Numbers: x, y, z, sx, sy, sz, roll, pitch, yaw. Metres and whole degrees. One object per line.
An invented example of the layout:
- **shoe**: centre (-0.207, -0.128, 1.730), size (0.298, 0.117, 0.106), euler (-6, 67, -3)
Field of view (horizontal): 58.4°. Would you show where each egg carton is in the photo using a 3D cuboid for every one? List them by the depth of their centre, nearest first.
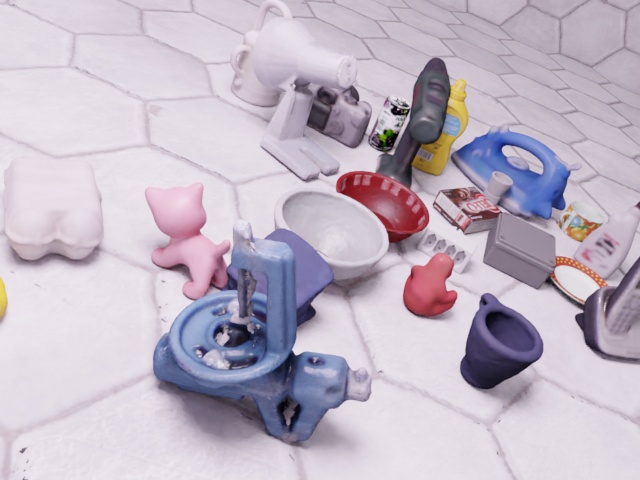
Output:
- **egg carton**: centre (-0.316, -0.041, 0.682), size (0.107, 0.069, 0.150), euler (-1, 42, -30)

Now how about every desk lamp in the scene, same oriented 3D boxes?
- **desk lamp**: centre (-0.028, -0.250, 0.989), size (0.202, 0.213, 0.118), euler (40, 39, 22)

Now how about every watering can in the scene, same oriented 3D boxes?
- **watering can**: centre (-0.100, -0.374, 1.126), size (0.101, 0.194, 0.173), euler (29, 36, 8)

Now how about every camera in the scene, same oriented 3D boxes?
- **camera**: centre (0.047, -0.276, 1.164), size (0.143, 0.101, 0.137), euler (30, 36, 10)

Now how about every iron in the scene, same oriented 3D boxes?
- **iron**: centre (0.398, -0.158, 1.174), size (0.257, 0.141, 0.119), euler (41, 39, 23)

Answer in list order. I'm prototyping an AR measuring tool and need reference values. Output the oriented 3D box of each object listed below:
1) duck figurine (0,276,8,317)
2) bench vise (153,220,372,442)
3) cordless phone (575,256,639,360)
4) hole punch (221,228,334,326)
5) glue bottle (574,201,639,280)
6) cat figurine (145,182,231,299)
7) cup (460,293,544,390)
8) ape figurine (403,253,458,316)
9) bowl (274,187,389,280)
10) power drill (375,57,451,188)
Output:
- **duck figurine**: centre (-0.351, 0.030, 0.557), size (0.104, 0.086, 0.078), euler (37, 37, 18)
- **bench vise**: centre (-0.042, 0.082, 0.548), size (0.208, 0.219, 0.121), euler (11, 37, -17)
- **cordless phone**: centre (0.495, 0.093, 0.867), size (0.148, 0.185, 0.094), euler (8, 38, -21)
- **hole punch**: centre (-0.051, 0.053, 0.692), size (0.108, 0.091, 0.101), euler (41, 39, 23)
- **glue bottle**: centre (0.541, -0.012, 1.039), size (0.078, 0.173, 0.037), euler (42, 39, 24)
- **cat figurine**: centre (-0.156, -0.011, 0.693), size (0.127, 0.117, 0.067), euler (38, 38, 19)
- **cup**: centre (0.216, 0.135, 0.734), size (0.092, 0.095, 0.117), euler (9, 38, -19)
- **ape figurine**: centre (0.159, 0.057, 0.804), size (0.076, 0.092, 0.077), euler (-10, 47, -38)
- **bowl**: centre (0.007, 0.003, 0.804), size (0.168, 0.074, 0.167), euler (15, 36, -11)
- **power drill**: centre (0.176, -0.211, 1.059), size (0.075, 0.208, 0.229), euler (20, 36, -5)
